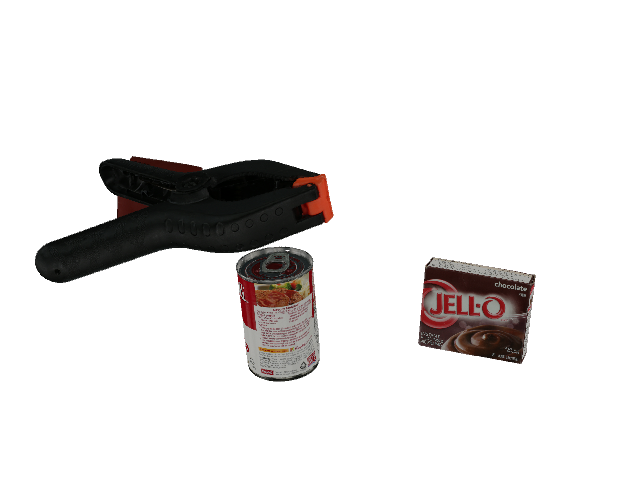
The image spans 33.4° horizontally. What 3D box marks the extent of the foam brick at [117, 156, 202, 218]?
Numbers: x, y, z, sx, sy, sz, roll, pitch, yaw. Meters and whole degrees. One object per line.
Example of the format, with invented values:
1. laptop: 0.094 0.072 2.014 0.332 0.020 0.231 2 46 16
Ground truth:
1. foam brick: -0.163 -0.048 1.090 0.078 0.051 0.053 9 31 3

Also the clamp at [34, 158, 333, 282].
1. clamp: -0.082 -0.013 0.630 0.172 0.039 0.120 -1 39 24

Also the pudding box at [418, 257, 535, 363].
1. pudding box: 0.161 0.072 1.107 0.113 0.090 0.039 8 21 15

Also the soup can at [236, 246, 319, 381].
1. soup can: -0.036 0.065 0.950 0.068 0.102 0.068 -4 25 2
